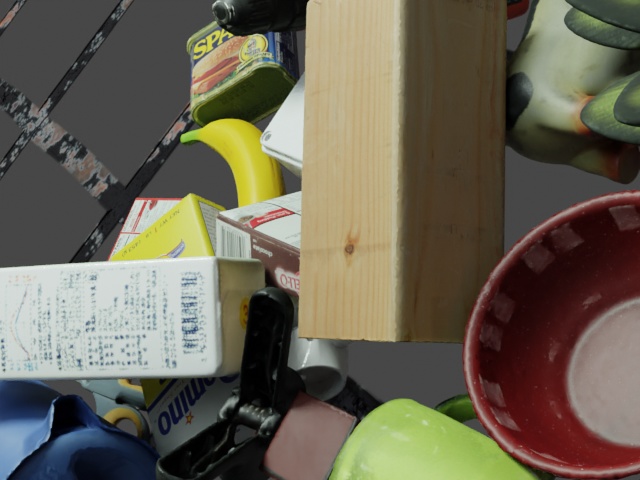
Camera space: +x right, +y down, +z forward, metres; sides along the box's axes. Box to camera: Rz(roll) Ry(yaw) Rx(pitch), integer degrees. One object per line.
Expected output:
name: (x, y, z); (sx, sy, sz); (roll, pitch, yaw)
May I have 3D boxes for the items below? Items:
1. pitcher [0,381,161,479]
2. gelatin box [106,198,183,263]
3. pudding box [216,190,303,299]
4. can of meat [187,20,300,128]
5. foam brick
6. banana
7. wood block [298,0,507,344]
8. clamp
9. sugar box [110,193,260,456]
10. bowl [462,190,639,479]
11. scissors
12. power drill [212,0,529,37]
pitcher: (-0.215, 0.175, 0.766); (0.149, 0.145, 0.243); (-54, 33, -14)
gelatin box: (-0.131, 0.003, 0.882); (0.089, 0.030, 0.073); (3, 65, 44)
pudding box: (-0.005, 0.001, 0.720); (0.114, 0.089, 0.039); (24, 123, 48)
can of meat: (-0.065, -0.146, 0.908); (0.102, 0.057, 0.084); (-27, 49, 28)
foam brick: (0.015, 0.131, 0.615); (0.053, 0.078, 0.051); (17, 73, 46)
banana: (-0.057, -0.039, 0.837); (0.070, 0.037, 0.198); (-45, 42, 20)
wood block: (0.049, -0.043, 0.633); (0.091, 0.090, 0.206); (-5, 82, 52)
clamp: (-0.035, 0.094, 0.623); (0.039, 0.171, 0.120); (31, 84, 16)
sugar box: (-0.090, 0.064, 0.758); (0.093, 0.048, 0.176); (-37, 52, 23)
bowl: (0.157, 0.055, 0.549); (0.162, 0.055, 0.162); (-23, 47, 27)
scissors: (-0.181, 0.130, 0.847); (0.202, 0.016, 0.096); (-7, 58, 40)
power drill: (0.040, -0.181, 0.769); (0.188, 0.057, 0.184); (11, 28, 41)
